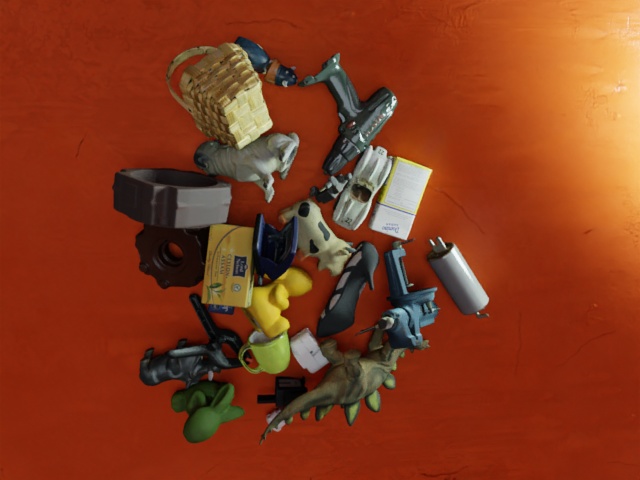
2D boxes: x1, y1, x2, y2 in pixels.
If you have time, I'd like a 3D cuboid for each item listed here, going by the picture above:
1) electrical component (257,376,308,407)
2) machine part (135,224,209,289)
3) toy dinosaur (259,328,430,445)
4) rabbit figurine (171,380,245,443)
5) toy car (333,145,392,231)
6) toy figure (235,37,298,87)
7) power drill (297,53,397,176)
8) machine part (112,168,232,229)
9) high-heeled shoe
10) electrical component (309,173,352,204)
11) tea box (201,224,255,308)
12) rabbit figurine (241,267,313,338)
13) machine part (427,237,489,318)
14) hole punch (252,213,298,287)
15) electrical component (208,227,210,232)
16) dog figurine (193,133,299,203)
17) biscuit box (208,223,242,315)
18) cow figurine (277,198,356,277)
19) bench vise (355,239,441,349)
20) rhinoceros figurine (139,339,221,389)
[{"bbox_3d":[-0.091,0.364,1.293,0.119,0.075,0.047,2,101,-5],"label":"electrical component"},{"bbox_3d":[-0.319,0.025,1.176,0.180,0.056,0.179,5,113,12],"label":"machine part"},{"bbox_3d":[0.066,0.328,1.251,0.471,0.105,0.198,-14,110,-24],"label":"toy dinosaur"},{"bbox_3d":[-0.255,0.402,1.229,0.159,0.170,0.121,-23,103,-2],"label":"rabbit figurine"},{"bbox_3d":[0.096,-0.120,1.231,0.073,0.056,0.201,26,97,-11],"label":"toy car"},{"bbox_3d":[-0.118,-0.377,1.155,0.154,0.058,0.064,32,91,-12],"label":"toy figure"},{"bbox_3d":[0.042,-0.284,1.182,0.232,0.086,0.207,-41,99,0],"label":"power drill"},{"bbox_3d":[-0.300,-0.087,1.099,0.201,0.201,0.087,19,109,35],"label":"machine part"},{"bbox_3d":[0.055,0.117,1.280,0.086,0.145,0.248,24,126,-30],"label":"high-heeled shoe"},{"bbox_3d":[0.019,-0.117,1.206,0.045,0.102,0.078,42,68,-15],"label":"electrical component"},{"bbox_3d":[-0.189,0.054,1.140,0.098,0.068,0.169,4,86,3],"label":"tea box"},{"bbox_3d":[-0.102,0.117,1.238,0.173,0.122,0.162,-33,97,-16],"label":"rabbit figurine"},{"bbox_3d":[0.330,0.093,1.290,0.079,0.079,0.243,-35,104,1],"label":"machine part"},{"bbox_3d":[-0.092,0.016,1.139,0.092,0.142,0.115,0,139,-2],"label":"hole punch"},{"bbox_3d":[-0.242,-0.011,1.206,0.021,0.063,0.094,13,100,-9],"label":"electrical component"},{"bbox_3d":[-0.161,-0.194,1.173,0.191,0.121,0.172,29,62,6],"label":"dog figurine"},{"bbox_3d":[-0.210,0.067,1.227,0.063,0.059,0.202,10,100,-9],"label":"biscuit box"},{"bbox_3d":[-0.003,-0.004,1.231,0.127,0.085,0.194,-27,102,5],"label":"cow figurine"},{"bbox_3d":[0.187,0.122,1.236,0.223,0.129,0.240,-7,82,-39],"label":"bench vise"},{"bbox_3d":[-0.326,0.295,1.250,0.190,0.073,0.112,-8,100,-5],"label":"rhinoceros figurine"}]
